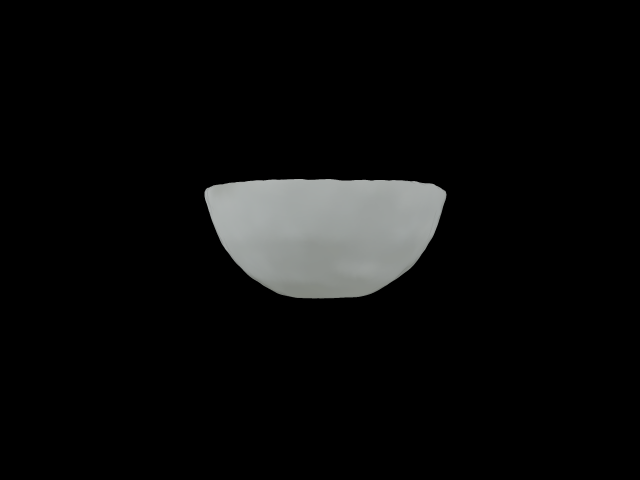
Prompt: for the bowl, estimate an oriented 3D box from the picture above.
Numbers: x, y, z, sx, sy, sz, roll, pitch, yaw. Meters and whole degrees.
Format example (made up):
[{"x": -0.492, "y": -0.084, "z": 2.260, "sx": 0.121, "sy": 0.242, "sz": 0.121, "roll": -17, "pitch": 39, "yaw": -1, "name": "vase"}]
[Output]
[{"x": 0.004, "y": 0.001, "z": 0.400, "sx": 0.167, "sy": 0.075, "sz": 0.167, "roll": 0, "pitch": 0, "yaw": 0, "name": "bowl"}]
